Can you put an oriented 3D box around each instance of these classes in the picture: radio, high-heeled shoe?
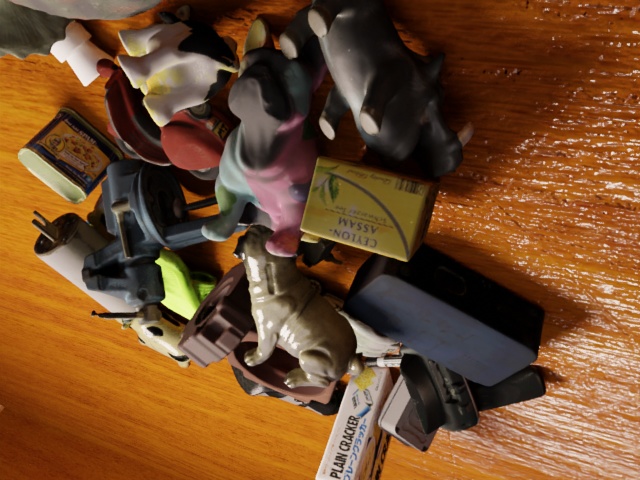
[{"bbox_3d":[0.157,0.092,0.686,0.230,0.073,0.131,27,144,-4],"label":"radio"},{"bbox_3d":[-0.061,0.286,1.092,0.249,0.086,0.145,17,-179,44],"label":"high-heeled shoe"}]

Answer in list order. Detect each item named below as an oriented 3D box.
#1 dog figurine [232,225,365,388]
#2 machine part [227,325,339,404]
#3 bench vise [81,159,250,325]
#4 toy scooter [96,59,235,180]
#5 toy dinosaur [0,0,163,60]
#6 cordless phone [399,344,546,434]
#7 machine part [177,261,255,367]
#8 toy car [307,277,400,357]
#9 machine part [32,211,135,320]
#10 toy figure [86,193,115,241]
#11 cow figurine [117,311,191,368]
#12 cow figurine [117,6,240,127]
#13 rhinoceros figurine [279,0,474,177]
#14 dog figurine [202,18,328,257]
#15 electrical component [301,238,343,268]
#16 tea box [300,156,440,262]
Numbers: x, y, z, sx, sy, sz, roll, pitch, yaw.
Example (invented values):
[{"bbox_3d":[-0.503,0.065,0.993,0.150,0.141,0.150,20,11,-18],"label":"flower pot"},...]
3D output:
[{"bbox_3d":[-0.020,0.078,0.670,0.172,0.121,0.190,10,126,12],"label":"dog figurine"},{"bbox_3d":[-0.055,0.188,0.923,0.202,0.087,0.200,19,144,7],"label":"machine part"},{"bbox_3d":[-0.185,-0.012,0.681,0.241,0.223,0.128,-14,157,10],"label":"bench vise"},{"bbox_3d":[-0.177,-0.138,0.597,0.184,0.075,0.135,13,146,23],"label":"toy scooter"},{"bbox_3d":[-0.201,-0.248,0.448,0.405,0.131,0.192,7,153,17],"label":"toy dinosaur"},{"bbox_3d":[0.219,0.194,0.778,0.184,0.089,0.146,-20,94,17],"label":"cordless phone"},{"bbox_3d":[-0.141,0.105,0.803,0.056,0.179,0.179,40,142,-14],"label":"machine part"},{"bbox_3d":[0.027,0.120,0.811,0.202,0.056,0.073,27,144,-1],"label":"toy car"},{"bbox_3d":[-0.318,0.041,0.775,0.079,0.079,0.243,-1,143,33],"label":"machine part"},{"bbox_3d":[-0.308,-0.022,0.820,0.089,0.082,0.180,26,141,-20],"label":"toy figure"},{"bbox_3d":[-0.330,0.176,1.078,0.195,0.085,0.127,32,150,-4],"label":"cow figurine"},{"bbox_3d":[-0.128,-0.174,0.496,0.098,0.167,0.068,-25,128,-2],"label":"cow figurine"},{"bbox_3d":[0.052,-0.130,0.447,0.190,0.112,0.073,54,154,-16],"label":"rhinoceros figurine"},{"bbox_3d":[-0.036,-0.102,0.543,0.109,0.191,0.219,18,109,16],"label":"dog figurine"},{"bbox_3d":[-0.002,-0.003,0.690,0.078,0.045,0.102,47,146,19],"label":"electrical component"},{"bbox_3d":[0.056,-0.034,0.508,0.098,0.169,0.068,16,101,15],"label":"tea box"}]
